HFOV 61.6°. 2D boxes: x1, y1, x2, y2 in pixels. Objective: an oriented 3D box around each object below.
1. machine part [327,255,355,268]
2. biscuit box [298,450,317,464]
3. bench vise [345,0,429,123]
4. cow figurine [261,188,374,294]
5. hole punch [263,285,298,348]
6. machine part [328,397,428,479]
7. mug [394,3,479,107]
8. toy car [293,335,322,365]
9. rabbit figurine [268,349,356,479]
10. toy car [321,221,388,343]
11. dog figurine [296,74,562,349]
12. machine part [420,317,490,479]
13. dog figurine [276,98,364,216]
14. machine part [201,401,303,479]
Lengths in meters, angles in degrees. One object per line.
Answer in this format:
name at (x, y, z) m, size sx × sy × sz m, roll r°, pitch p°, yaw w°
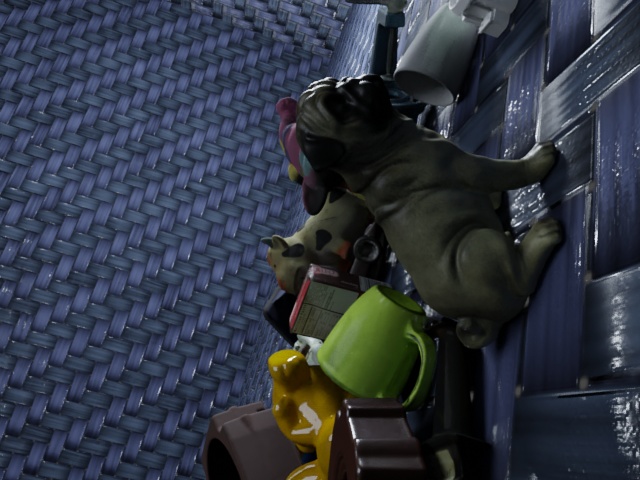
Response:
machine part at (0.046, -0.028, 0.924) m, size 0.079 × 0.079 × 0.243 m, roll -91°, pitch 20°, yaw -66°
biscuit box at (-0.031, 0.282, 0.866) m, size 0.062 × 0.059 × 0.203 m, roll 114°, pitch 168°, yaw -45°
bench vise at (0.094, -0.235, 0.795) m, size 0.224 × 0.129 × 0.240 m, roll -99°, pitch 9°, yaw -56°
cow figurine at (-0.002, -0.002, 0.810) m, size 0.195 × 0.127 × 0.085 m, roll -56°, pitch -25°, yaw -25°
hole punch at (-0.020, 0.112, 0.928) m, size 0.092 × 0.142 × 0.116 m, roll -35°, pitch 16°, yaw 35°
machine part at (0.038, 0.215, 0.424) m, size 0.179 × 0.056 × 0.179 m, roll -175°, pitch 89°, yaw -85°
mug at (0.148, -0.228, 0.664) m, size 0.107 × 0.081 × 0.109 m, roll -62°, pitch 4°, yaw -2°
toy car at (-0.009, 0.186, 0.795) m, size 0.202 × 0.056 × 0.073 m, roll -169°, pitch 99°, yaw -78°
rabbit figurine at (0.007, 0.211, 0.592) m, size 0.173 × 0.122 × 0.162 m, roll 13°, pitch 89°, yaw 64°
toy car at (0.055, 0.064, 0.752) m, size 0.202 × 0.053 × 0.089 m, roll -69°, pitch -12°, yaw 18°
dog figurine at (0.061, -0.023, 0.403) m, size 0.121 × 0.191 × 0.172 m, roll 119°, pitch 164°, yaw -57°
machine part at (0.097, 0.126, 0.404) m, size 0.084 × 0.039 × 0.139 m, roll 104°, pitch 176°, yaw -56°
dog figurine at (0.009, -0.099, 0.720) m, size 0.191 × 0.108 × 0.219 m, roll 82°, pitch 176°, yaw -46°
machine part at (-0.087, 0.345, 0.737) m, size 0.202 × 0.087 × 0.200 m, roll 55°, pitch 141°, yaw 36°
